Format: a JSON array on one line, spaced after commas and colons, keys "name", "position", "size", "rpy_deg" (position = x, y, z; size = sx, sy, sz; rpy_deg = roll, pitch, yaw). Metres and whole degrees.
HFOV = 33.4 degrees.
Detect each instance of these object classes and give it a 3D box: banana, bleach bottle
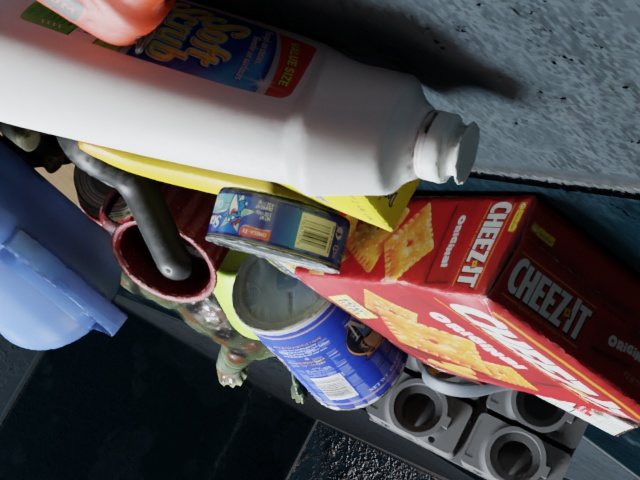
[{"name": "banana", "position": [-0.060, -0.048, 0.704], "size": [0.198, 0.037, 0.069], "rpy_deg": [13, 174, 16]}, {"name": "bleach bottle", "position": [-0.044, -0.073, 0.512], "size": [0.251, 0.102, 0.068], "rpy_deg": [16, 127, 23]}]

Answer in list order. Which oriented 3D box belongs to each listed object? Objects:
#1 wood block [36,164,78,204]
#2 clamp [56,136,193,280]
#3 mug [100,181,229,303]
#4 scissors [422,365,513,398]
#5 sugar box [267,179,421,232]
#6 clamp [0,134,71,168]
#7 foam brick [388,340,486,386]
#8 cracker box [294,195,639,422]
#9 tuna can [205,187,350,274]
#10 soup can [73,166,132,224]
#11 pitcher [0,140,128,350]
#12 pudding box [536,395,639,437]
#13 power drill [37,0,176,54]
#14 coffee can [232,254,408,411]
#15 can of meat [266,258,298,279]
[{"name": "wood block", "position": [-0.316, -0.082, 1.082], "size": [0.090, 0.091, 0.206], "rpy_deg": [23, 168, 29]}, {"name": "clamp", "position": [-0.130, -0.066, 0.770], "size": [0.039, 0.120, 0.171], "rpy_deg": [-24, 113, 28]}, {"name": "mug", "position": [-0.124, -0.013, 0.882], "size": [0.117, 0.081, 0.093], "rpy_deg": [19, 139, 8]}, {"name": "scissors", "position": [0.174, 0.128, 0.910], "size": [0.202, 0.016, 0.096], "rpy_deg": [22, -148, 35]}, {"name": "sugar box", "position": [-0.037, -0.066, 0.606], "size": [0.176, 0.048, 0.093], "rpy_deg": [20, 166, 31]}, {"name": "clamp", "position": [-0.316, -0.107, 0.931], "size": [0.209, 0.165, 0.036], "rpy_deg": [26, -145, -25]}, {"name": "foam brick", "position": [0.108, 0.080, 0.891], "size": [0.078, 0.051, 0.053], "rpy_deg": [16, 164, 49]}, {"name": "cracker box", "position": [0.105, 0.041, 0.673], "size": [0.164, 0.072, 0.214], "rpy_deg": [33, 167, -26]}, {"name": "tuna can", "position": [-0.025, -0.006, 0.656], "size": [0.086, 0.034, 0.086], "rpy_deg": [14, 175, 1]}, {"name": "soup can", "position": [-0.193, -0.050, 0.990], "size": [0.068, 0.068, 0.102], "rpy_deg": [29, 168, -5]}, {"name": "pitcher", "position": [-0.261, -0.005, 0.873], "size": [0.149, 0.145, 0.242], "rpy_deg": [-12, 153, 9]}, {"name": "pudding box", "position": [0.200, 0.112, 0.847], "size": [0.113, 0.039, 0.090], "rpy_deg": [28, 170, 12]}, {"name": "power drill", "position": [-0.092, -0.139, 0.387], "size": [0.184, 0.057, 0.188], "rpy_deg": [32, 168, -20]}, {"name": "coffee can", "position": [0.003, 0.069, 0.914], "size": [0.103, 0.102, 0.140], "rpy_deg": [19, 157, 40]}, {"name": "can of meat", "position": [-0.005, 0.001, 0.799], "size": [0.084, 0.057, 0.102], "rpy_deg": [20, 166, 42]}]
